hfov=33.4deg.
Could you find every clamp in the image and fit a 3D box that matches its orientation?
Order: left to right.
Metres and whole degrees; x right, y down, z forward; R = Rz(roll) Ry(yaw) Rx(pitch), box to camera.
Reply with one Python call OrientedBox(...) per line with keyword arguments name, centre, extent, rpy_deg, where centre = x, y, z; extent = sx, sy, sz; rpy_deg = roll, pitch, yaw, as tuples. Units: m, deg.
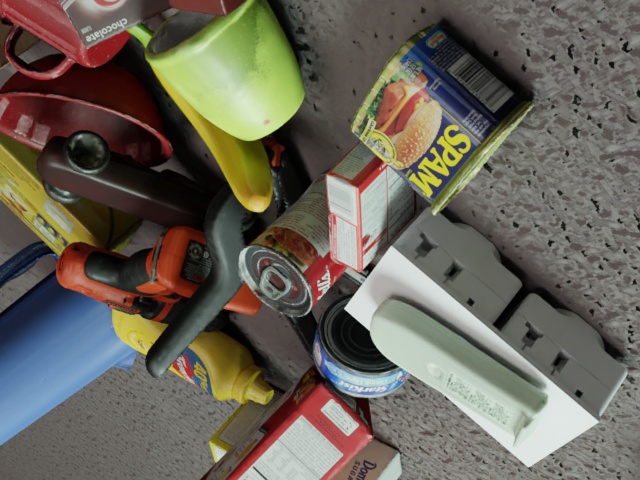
OrientedBox(name="clamp", centre=(-0.063, 0.021, 0.869), extent=(0.036, 0.164, 0.210), rpy_deg=(38, 130, 56))

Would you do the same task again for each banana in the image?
OrientedBox(name="banana", centre=(-0.084, -0.091, 0.821), extent=(0.037, 0.069, 0.198), rpy_deg=(-49, 64, 24))

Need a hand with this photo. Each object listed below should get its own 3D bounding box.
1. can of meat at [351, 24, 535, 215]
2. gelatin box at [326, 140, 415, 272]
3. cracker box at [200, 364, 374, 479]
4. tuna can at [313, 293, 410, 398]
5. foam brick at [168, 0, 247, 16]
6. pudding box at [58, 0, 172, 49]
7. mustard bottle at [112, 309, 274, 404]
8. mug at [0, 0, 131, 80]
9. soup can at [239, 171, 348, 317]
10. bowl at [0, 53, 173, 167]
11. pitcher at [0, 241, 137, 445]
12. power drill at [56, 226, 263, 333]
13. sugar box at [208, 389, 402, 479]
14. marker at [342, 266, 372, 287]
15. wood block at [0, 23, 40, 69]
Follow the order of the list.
OrientedBox(name="can of meat", centre=(0.075, -0.078, 0.690), extent=(0.084, 0.057, 0.102), rpy_deg=(43, 147, 6))
OrientedBox(name="gelatin box", centre=(0.037, -0.032, 0.765), extent=(0.030, 0.073, 0.089), rpy_deg=(26, 144, 26))
OrientedBox(name="cracker box", centre=(-0.048, 0.210, 0.946), extent=(0.072, 0.214, 0.164), rpy_deg=(44, -178, -1))
OrientedBox(name="tuna can", centre=(0.038, 0.085, 0.881), extent=(0.086, 0.086, 0.034), rpy_deg=(32, 143, 18))
OrientedBox(name="foam brick", centre=(-0.064, -0.189, 0.697), extent=(0.051, 0.078, 0.053), rpy_deg=(16, 138, 33))
OrientedBox(name="pudding box", centre=(-0.135, -0.199, 0.744), extent=(0.113, 0.039, 0.090), rpy_deg=(-23, 114, 11))
OrientedBox(name="mustard bottle", centre=(-0.129, 0.118, 1.120), extent=(0.192, 0.058, 0.096), rpy_deg=(28, 147, 22))
OrientedBox(name="mug", centre=(-0.197, -0.177, 0.826), extent=(0.081, 0.117, 0.093), rpy_deg=(33, 176, 8))
OrientedBox(name="soup can", centre=(-0.005, 0.001, 0.819), extent=(0.069, 0.102, 0.068), rpy_deg=(27, 143, 23))
OrientedBox(name="bowl", centre=(-0.199, -0.114, 0.907), extent=(0.162, 0.055, 0.162), rpy_deg=(9, 165, 2))
OrientedBox(name="pitcher", centre=(-0.329, 0.125, 1.176), extent=(0.149, 0.242, 0.145), rpy_deg=(42, 149, 16))
OrientedBox(name="power drill", centre=(-0.127, 0.042, 0.976), extent=(0.184, 0.057, 0.188), rpy_deg=(21, 160, -32))
OrientedBox(name="sugar box", centre=(-0.015, 0.220, 1.079), extent=(0.176, 0.093, 0.048), rpy_deg=(25, 143, 28))
OrientedBox(name="marker", centre=(0.054, 0.043, 0.878), extent=(0.121, 0.020, 0.020), rpy_deg=(35, 146, 15))
OrientedBox(name="wood block", centre=(-0.343, -0.237, 0.933), extent=(0.091, 0.090, 0.206), rpy_deg=(-14, 116, 52))
